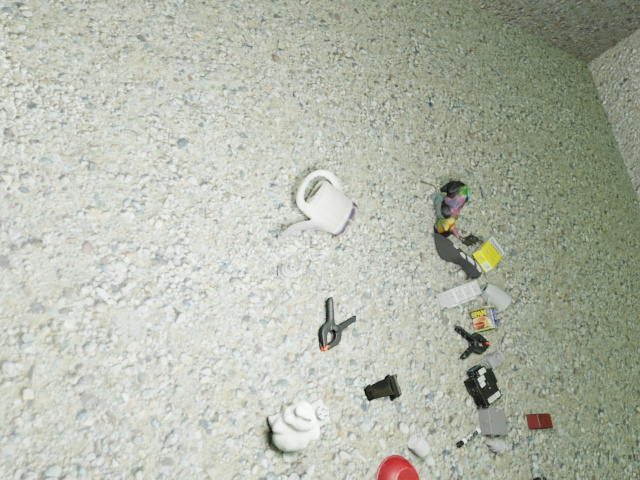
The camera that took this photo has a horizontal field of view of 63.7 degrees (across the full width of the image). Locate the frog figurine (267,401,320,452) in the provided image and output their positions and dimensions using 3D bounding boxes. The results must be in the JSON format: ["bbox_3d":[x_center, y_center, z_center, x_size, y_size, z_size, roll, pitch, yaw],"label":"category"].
[{"bbox_3d":[-0.057,0.497,1.367,0.136,0.157,0.125,28,57,-21],"label":"frog figurine"}]

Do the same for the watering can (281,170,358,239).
[{"bbox_3d":[0.005,-0.087,1.737,0.223,0.102,0.355,36,52,-15],"label":"watering can"}]
